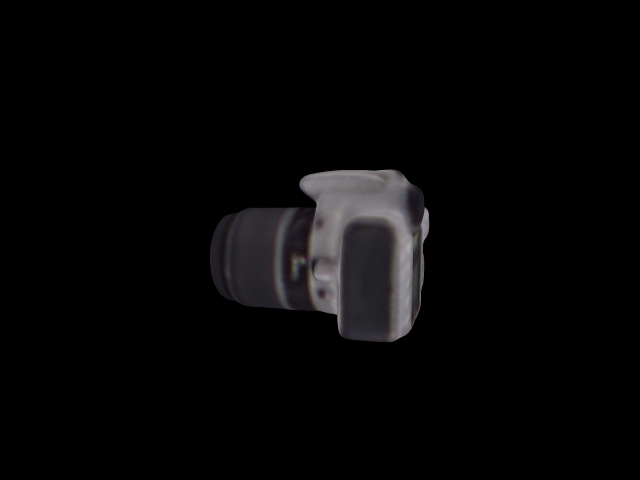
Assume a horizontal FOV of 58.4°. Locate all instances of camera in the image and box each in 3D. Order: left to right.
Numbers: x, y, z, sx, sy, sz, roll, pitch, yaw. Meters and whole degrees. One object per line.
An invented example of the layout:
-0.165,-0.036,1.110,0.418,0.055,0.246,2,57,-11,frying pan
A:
0.004,0.001,0.400,0.136,0.101,0.143,2,7,14,camera
